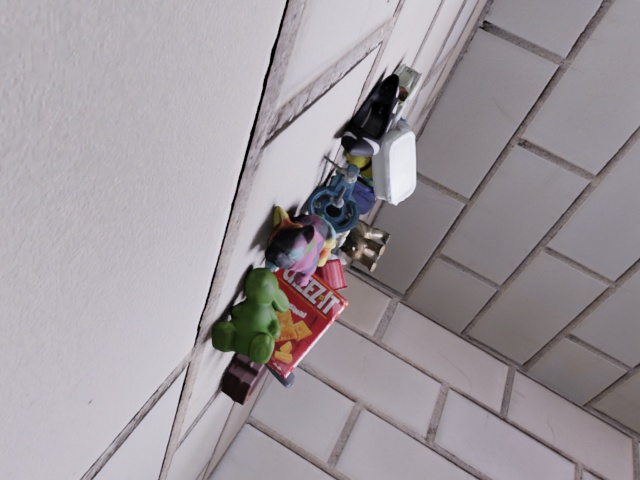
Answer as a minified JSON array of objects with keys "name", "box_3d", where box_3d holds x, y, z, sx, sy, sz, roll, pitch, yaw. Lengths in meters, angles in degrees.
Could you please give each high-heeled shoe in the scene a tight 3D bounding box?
[{"name":"high-heeled shoe","box_3d":[0.119,-0.271,1.159,0.145,0.086,0.249,-65,177,31]}]

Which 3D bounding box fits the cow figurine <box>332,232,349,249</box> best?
[{"name":"cow figurine","box_3d":[-0.004,-0.003,1.418,0.167,0.098,0.068,-40,-166,46]}]

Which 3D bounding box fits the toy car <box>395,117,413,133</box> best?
[{"name":"toy car","box_3d":[0.216,-0.278,1.522,0.109,0.103,0.161,15,92,-39]}]

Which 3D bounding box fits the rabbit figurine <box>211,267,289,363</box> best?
[{"name":"rabbit figurine","box_3d":[-0.115,0.136,1.056,0.159,0.121,0.170,-9,115,-72]}]

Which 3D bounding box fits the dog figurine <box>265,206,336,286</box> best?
[{"name":"dog figurine","box_3d":[-0.037,-0.009,1.035,0.191,0.108,0.219,-52,168,-24]}]

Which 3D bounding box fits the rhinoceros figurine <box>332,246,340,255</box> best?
[{"name":"rhinoceros figurine","box_3d":[0.045,-0.003,1.811,0.190,0.073,0.112,-37,146,-67]}]

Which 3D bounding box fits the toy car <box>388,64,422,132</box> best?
[{"name":"toy car","box_3d":[0.181,-0.342,1.315,0.201,0.073,0.056,-58,176,-17]}]

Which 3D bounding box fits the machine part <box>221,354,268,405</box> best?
[{"name":"machine part","box_3d":[-0.188,0.341,1.507,0.201,0.087,0.201,-53,172,-42]}]

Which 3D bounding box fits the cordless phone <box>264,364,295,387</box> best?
[{"name":"cordless phone","box_3d":[-0.105,0.247,1.268,0.089,0.184,0.146,-38,179,20]}]

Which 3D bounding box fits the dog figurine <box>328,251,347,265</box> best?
[{"name":"dog figurine","box_3d":[-0.023,0.106,1.584,0.190,0.121,0.172,-53,163,1]}]

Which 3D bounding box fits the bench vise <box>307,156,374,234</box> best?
[{"name":"bench vise","box_3d":[0.046,-0.100,1.204,0.223,0.129,0.240,-58,178,-29]}]

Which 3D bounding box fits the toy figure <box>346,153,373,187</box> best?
[{"name":"toy figure","box_3d":[0.128,-0.185,1.335,0.089,0.082,0.180,-65,147,-20]}]

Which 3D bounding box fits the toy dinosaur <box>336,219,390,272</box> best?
[{"name":"toy dinosaur","box_3d":[0.104,-0.017,1.604,0.105,0.199,0.471,-61,177,11]}]

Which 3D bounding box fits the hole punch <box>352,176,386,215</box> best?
[{"name":"hole punch","box_3d":[0.093,-0.120,1.417,0.092,0.142,0.116,-57,-175,11]}]
